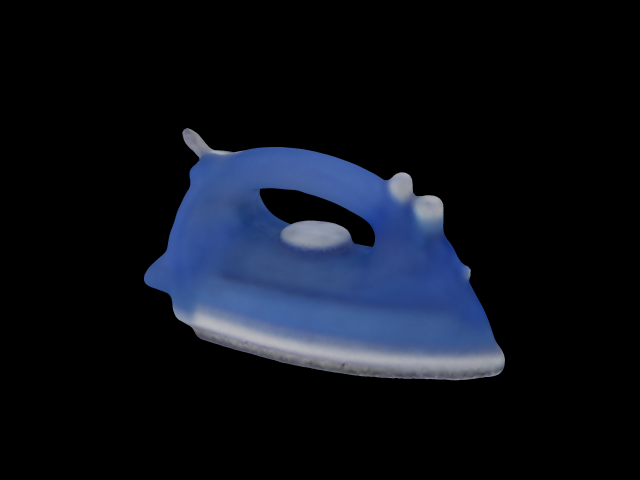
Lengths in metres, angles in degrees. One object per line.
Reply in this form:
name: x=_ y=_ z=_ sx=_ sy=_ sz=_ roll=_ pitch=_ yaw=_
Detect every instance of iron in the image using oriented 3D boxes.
iron: x=0.004 y=0.001 z=0.400 sx=0.257 sy=0.141 sz=0.119 roll=9 pitch=24 yaw=23
